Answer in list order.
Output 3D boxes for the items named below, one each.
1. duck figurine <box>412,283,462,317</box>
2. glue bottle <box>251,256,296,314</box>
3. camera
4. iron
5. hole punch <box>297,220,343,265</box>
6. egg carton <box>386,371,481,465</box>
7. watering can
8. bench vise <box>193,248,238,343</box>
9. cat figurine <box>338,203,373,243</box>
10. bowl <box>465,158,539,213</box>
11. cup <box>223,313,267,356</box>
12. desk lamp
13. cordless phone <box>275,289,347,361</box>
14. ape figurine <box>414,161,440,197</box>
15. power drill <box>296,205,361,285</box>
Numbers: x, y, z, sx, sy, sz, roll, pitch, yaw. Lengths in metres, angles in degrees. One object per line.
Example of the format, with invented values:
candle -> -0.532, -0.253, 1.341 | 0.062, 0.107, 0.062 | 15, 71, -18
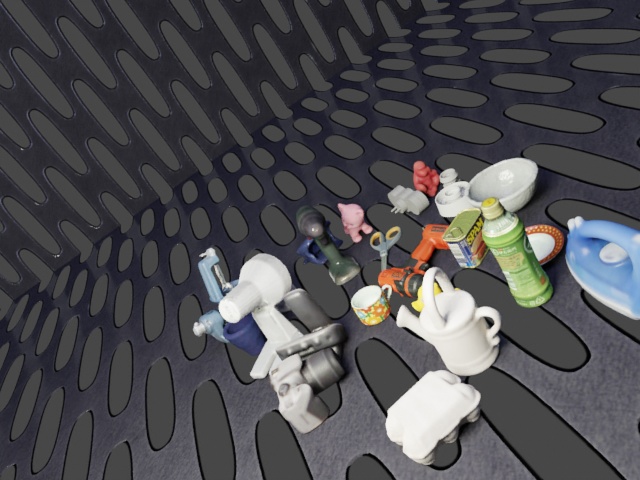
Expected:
duck figurine -> 0.227, 0.118, 1.106 | 0.104, 0.086, 0.077 | -32, 26, 5
glue bottle -> -0.117, 0.106, 1.423 | 0.078, 0.173, 0.037 | -25, 28, 18
camera -> -0.021, 0.273, 1.112 | 0.137, 0.101, 0.143 | -34, 26, 2
iron -> 0.472, 0.020, 0.924 | 0.119, 0.142, 0.257 | -38, 26, -7
hole punch -> -0.012, 0.005, 1.566 | 0.109, 0.091, 0.100 | -47, 29, -24
egg carton -> 0.179, 0.278, 0.909 | 0.150, 0.069, 0.107 | -40, 27, -12
watering can -> 0.214, 0.133, 0.971 | 0.172, 0.194, 0.101 | -25, 28, 18
bench vise -> -0.252, 0.143, 1.464 | 0.121, 0.220, 0.207 | -13, 33, 36
cat figurine -> 0.084, -0.062, 1.538 | 0.067, 0.118, 0.127 | -37, 26, -5
bowl -> 0.415, -0.106, 1.280 | 0.167, 0.075, 0.167 | -27, 27, 15
cup -> -0.158, 0.222, 1.363 | 0.117, 0.095, 0.091 | -30, 26, 8
desk lamp -> -0.127, 0.166, 1.286 | 0.117, 0.214, 0.203 | -14, 32, 35
cordless phone -> -0.042, 0.182, 1.195 | 0.147, 0.185, 0.094 | -27, 27, 15
ape figurine -> 0.277, -0.169, 1.526 | 0.078, 0.092, 0.076 | -37, 26, -5
power drill -> 0.013, 0.005, 1.404 | 0.075, 0.209, 0.229 | -35, 26, -1
